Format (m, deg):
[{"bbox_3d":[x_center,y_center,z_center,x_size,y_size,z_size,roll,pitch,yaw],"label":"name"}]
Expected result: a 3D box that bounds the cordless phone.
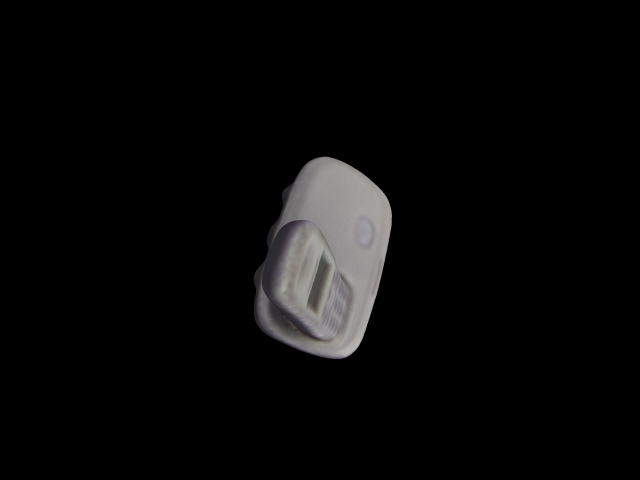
[{"bbox_3d":[0.004,0.001,0.400,0.094,0.185,0.148,13,74,4],"label":"cordless phone"}]
